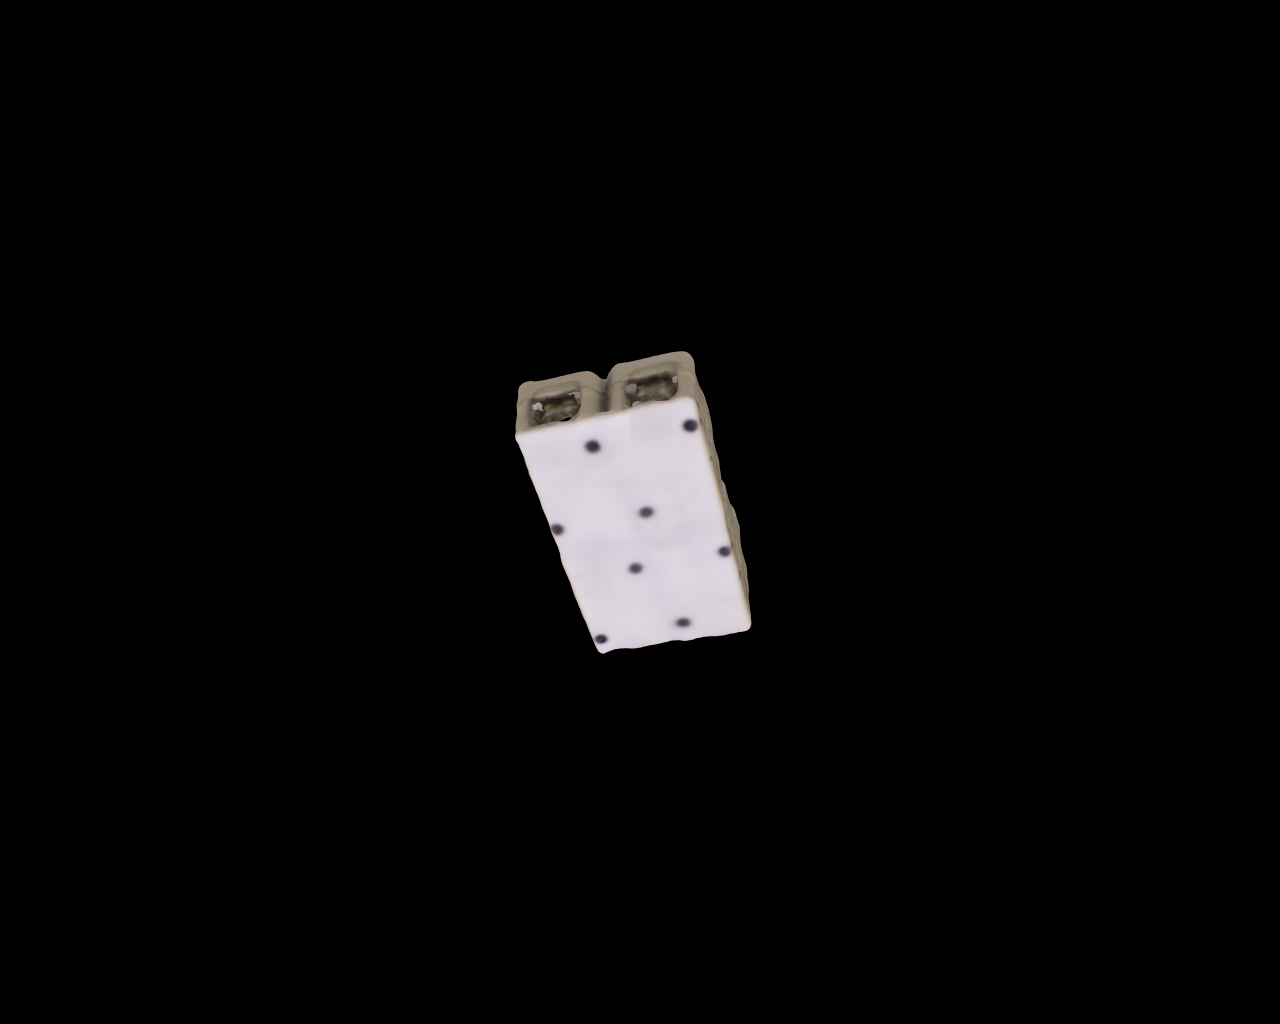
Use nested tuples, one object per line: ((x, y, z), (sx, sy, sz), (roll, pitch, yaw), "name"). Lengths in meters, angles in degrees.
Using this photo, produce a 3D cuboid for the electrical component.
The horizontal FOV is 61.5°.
((0.001, -0.003, 0.650), (0.105, 0.186, 0.060), (-11, 39, 9), "electrical component")
